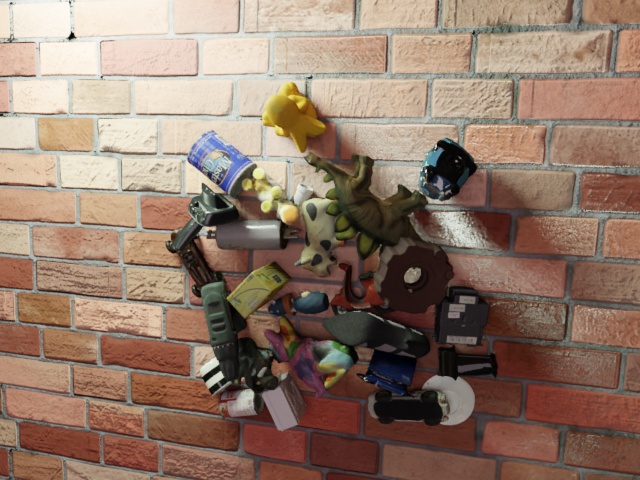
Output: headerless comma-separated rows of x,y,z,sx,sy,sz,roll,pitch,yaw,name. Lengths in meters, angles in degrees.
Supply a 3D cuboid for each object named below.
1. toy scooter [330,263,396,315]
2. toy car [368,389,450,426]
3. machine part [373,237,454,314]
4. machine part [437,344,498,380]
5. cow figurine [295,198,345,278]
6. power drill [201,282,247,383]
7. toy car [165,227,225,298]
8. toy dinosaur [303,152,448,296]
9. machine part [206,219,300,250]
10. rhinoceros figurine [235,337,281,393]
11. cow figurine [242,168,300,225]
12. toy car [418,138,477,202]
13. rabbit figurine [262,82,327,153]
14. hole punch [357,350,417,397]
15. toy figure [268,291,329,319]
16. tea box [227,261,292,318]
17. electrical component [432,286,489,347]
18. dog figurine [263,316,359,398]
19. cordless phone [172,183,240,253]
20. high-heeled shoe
0.106,0.113,1.294,0.184,0.075,0.135,-11,96,19,toy scooter
0.214,0.404,1.306,0.202,0.056,0.073,-6,96,23,toy car
0.209,0.081,1.202,0.179,0.056,0.179,-3,109,-8,machine part
0.351,0.293,1.278,0.139,0.039,0.084,2,92,14,machine part
-0.003,-0.004,1.299,0.127,0.085,0.194,-7,98,8,cow figurine
-0.232,0.214,1.312,0.086,0.207,0.232,-14,92,4,power drill
-0.327,0.060,1.400,0.089,0.053,0.202,-29,89,11,toy car
0.147,-0.042,1.232,0.471,0.105,0.198,35,94,-8,toy dinosaur
-0.169,-0.013,1.339,0.243,0.079,0.079,0,97,12,machine part
-0.161,0.315,1.342,0.073,0.191,0.112,36,92,-36,rhinoceros figurine
-0.104,-0.094,1.292,0.068,0.098,0.167,-46,73,8,cow figurine
0.271,-0.142,1.203,0.109,0.162,0.103,35,148,-2,toy car
-0.071,-0.277,1.235,0.122,0.173,0.162,-40,83,11,rabbit figurine
0.170,0.308,1.286,0.142,0.116,0.092,22,94,9,hole punch
-0.055,0.162,1.347,0.155,0.058,0.064,-7,89,19,toy figure
-0.143,0.117,1.302,0.068,0.169,0.098,45,106,4,tea box
0.326,0.175,1.245,0.115,0.058,0.134,6,99,-6,electrical component
-0.032,0.268,1.321,0.219,0.108,0.191,43,130,9,dog figurine
-0.294,-0.036,1.314,0.088,0.147,0.184,38,90,-36,cordless phone
0.139,0.228,1.294,0.249,0.145,0.086,11,80,27,high-heeled shoe
